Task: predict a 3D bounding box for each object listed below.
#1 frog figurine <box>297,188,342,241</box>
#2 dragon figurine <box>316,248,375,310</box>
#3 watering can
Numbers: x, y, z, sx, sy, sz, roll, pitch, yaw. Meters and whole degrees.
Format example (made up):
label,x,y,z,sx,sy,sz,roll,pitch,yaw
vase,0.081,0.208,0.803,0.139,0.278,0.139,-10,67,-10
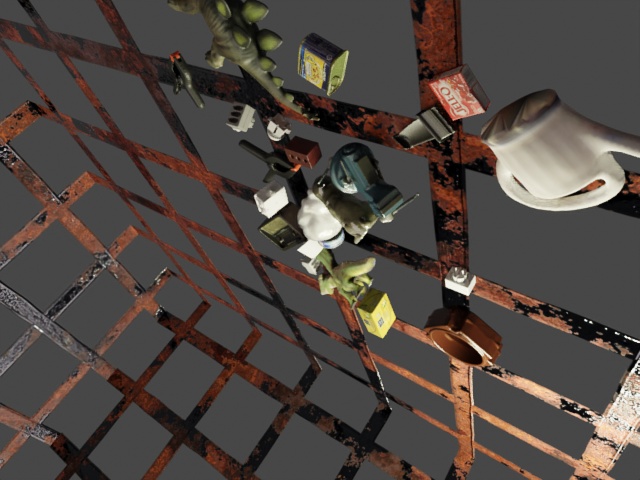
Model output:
label,x,y,z,sx,sy,sz,roll,pitch,yaw
frog figurine,0.005,-0.075,1.482,0.137,0.125,0.156,5,146,-8
dragon figurine,0.063,0.093,1.734,0.245,0.124,0.401,39,148,18
watering can,0.396,-0.146,0.804,0.223,0.105,0.344,44,156,-10
